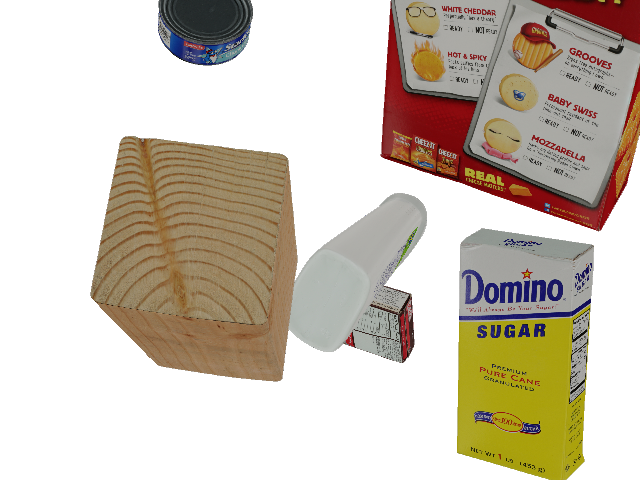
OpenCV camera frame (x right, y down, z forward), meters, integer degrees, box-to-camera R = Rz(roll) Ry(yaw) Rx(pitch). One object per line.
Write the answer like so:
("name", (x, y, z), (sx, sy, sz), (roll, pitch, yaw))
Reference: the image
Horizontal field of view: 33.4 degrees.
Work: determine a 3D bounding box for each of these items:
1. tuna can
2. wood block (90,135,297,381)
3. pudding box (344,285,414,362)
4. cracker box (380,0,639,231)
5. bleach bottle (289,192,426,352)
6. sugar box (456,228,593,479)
("tuna can", (-0.106, -0.202, 0.978), (0.086, 0.086, 0.034), (0, -32, -11))
("wood block", (-0.064, 0.021, 0.630), (0.090, 0.091, 0.206), (7, -15, 2))
("pudding box", (0.052, 0.088, 1.246), (0.114, 0.090, 0.039), (15, 48, 22))
("cracker box", (0.129, -0.128, 0.676), (0.164, 0.214, 0.072), (21, 45, 21))
("bleach bottle", (0.050, 0.016, 1.063), (0.068, 0.103, 0.250), (34, 27, 9))
("sugar box", (0.151, 0.085, 0.802), (0.093, 0.176, 0.048), (9, 21, 34))
